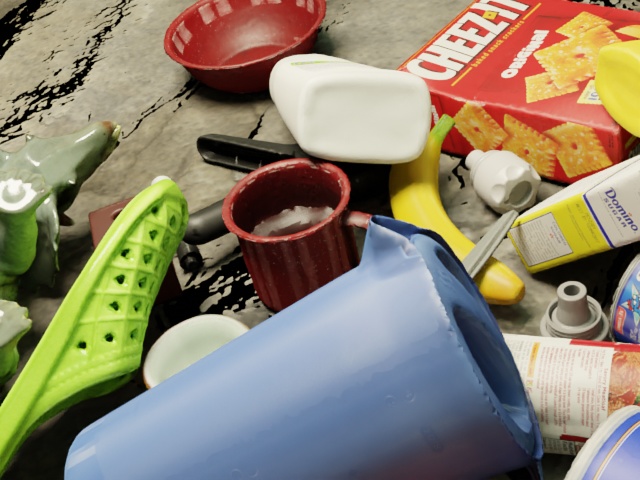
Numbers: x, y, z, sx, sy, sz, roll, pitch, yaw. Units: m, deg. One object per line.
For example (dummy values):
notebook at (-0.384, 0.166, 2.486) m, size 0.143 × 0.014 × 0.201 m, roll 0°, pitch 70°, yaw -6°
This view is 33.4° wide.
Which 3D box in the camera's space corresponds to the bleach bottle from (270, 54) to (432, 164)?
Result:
bleach bottle at (0.014, -0.119, 0.880) m, size 0.102 × 0.068 × 0.251 m, roll 1°, pitch 15°, yaw -8°

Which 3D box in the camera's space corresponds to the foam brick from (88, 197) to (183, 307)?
foam brick at (-0.144, 0.011, 0.828) m, size 0.053 × 0.051 × 0.078 m, roll -20°, pitch 39°, yaw -5°

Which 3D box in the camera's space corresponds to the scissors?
scissors at (0.053, 0.053, 0.711) m, size 0.096 × 0.016 × 0.201 m, roll 8°, pitch 56°, yaw 37°

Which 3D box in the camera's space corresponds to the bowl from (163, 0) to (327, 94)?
bowl at (-0.067, -0.190, 1.038) m, size 0.162 × 0.055 × 0.162 m, roll -9°, pitch 40°, yaw 7°

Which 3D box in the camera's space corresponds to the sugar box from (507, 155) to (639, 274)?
sugar box at (0.200, -0.026, 0.684) m, size 0.093 × 0.048 × 0.176 m, roll -28°, pitch 1°, yaw -18°

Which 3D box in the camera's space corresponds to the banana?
banana at (0.089, -0.017, 0.782) m, size 0.070 × 0.037 × 0.198 m, roll -38°, pitch 42°, yaw 23°

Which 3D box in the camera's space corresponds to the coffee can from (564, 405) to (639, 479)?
coffee can at (0.193, 0.154, 0.507) m, size 0.140 × 0.103 × 0.102 m, roll 23°, pitch 53°, yaw 37°

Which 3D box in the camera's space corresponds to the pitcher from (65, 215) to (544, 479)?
pitcher at (-0.007, 0.112, 0.578) m, size 0.243 × 0.144 × 0.149 m, roll -28°, pitch 55°, yaw 15°

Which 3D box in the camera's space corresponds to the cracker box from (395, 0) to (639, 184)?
cracker box at (0.187, -0.129, 0.871) m, size 0.214 × 0.072 × 0.164 m, roll 21°, pitch 50°, yaw 37°

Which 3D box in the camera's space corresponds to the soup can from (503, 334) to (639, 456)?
soup can at (0.147, 0.091, 0.625) m, size 0.102 × 0.068 × 0.068 m, roll 3°, pitch 42°, yaw 22°

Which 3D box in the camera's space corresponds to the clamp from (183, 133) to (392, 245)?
clamp at (-0.014, -0.051, 0.865) m, size 0.210 × 0.036 × 0.164 m, roll -4°, pitch 32°, yaw 10°

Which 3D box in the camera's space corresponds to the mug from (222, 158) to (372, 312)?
mug at (-0.005, 0.001, 0.770) m, size 0.117 × 0.081 × 0.093 m, roll 2°, pitch 42°, yaw 21°

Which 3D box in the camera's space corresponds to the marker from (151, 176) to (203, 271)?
marker at (-0.118, -0.014, 0.875) m, size 0.020 × 0.020 × 0.121 m, roll -21°, pitch 40°, yaw -7°

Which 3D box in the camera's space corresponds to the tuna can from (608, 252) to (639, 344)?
tuna can at (0.218, 0.036, 0.653) m, size 0.086 × 0.086 × 0.034 m, roll -33°, pitch 44°, yaw -21°

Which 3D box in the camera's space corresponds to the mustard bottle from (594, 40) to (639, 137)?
mustard bottle at (0.298, -0.117, 0.747) m, size 0.191 × 0.058 × 0.096 m, roll -11°, pitch 33°, yaw -15°
